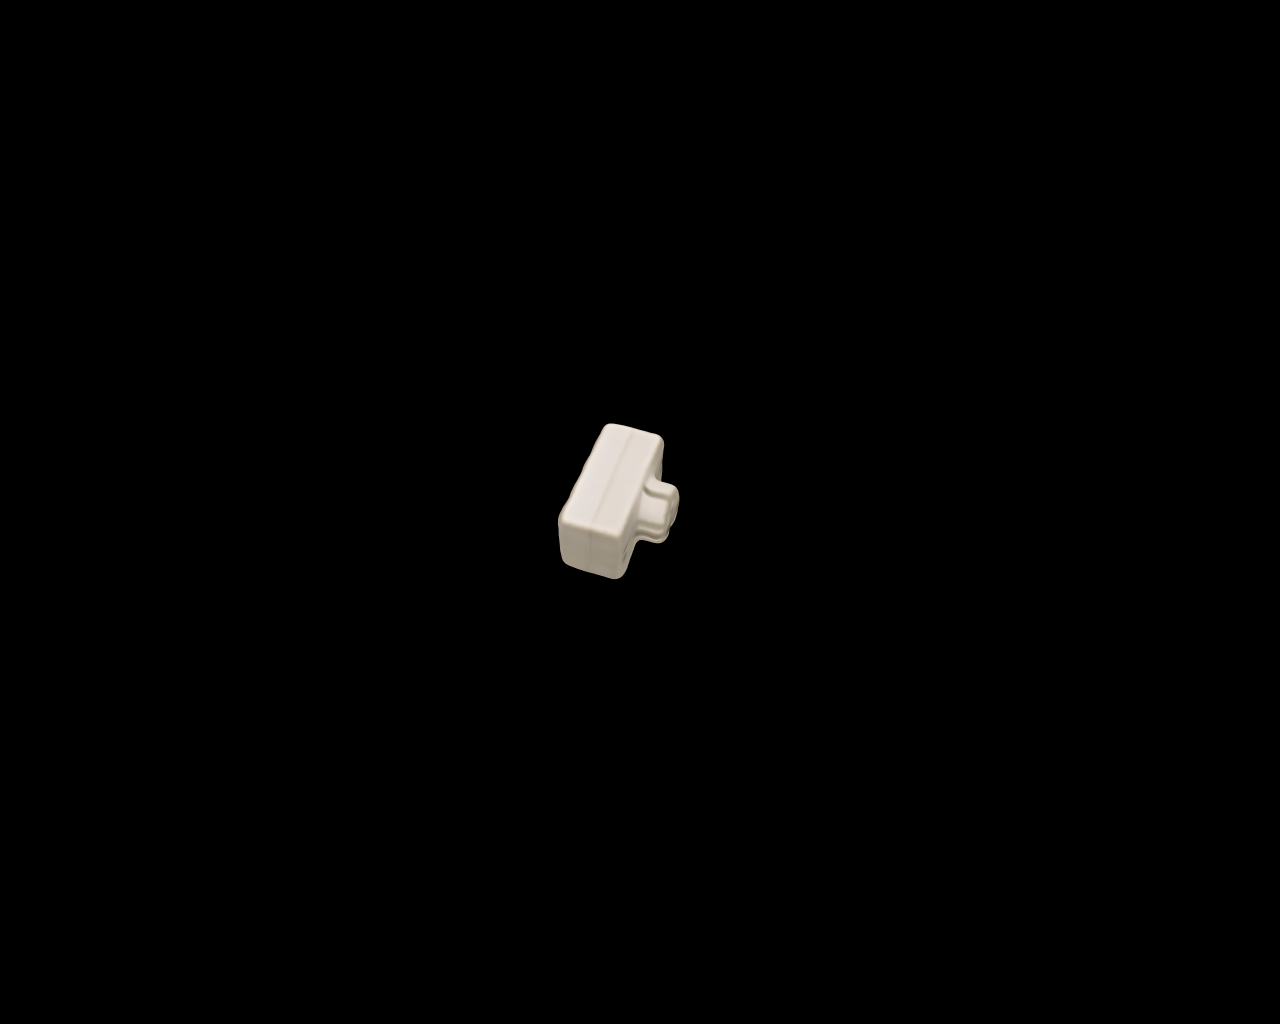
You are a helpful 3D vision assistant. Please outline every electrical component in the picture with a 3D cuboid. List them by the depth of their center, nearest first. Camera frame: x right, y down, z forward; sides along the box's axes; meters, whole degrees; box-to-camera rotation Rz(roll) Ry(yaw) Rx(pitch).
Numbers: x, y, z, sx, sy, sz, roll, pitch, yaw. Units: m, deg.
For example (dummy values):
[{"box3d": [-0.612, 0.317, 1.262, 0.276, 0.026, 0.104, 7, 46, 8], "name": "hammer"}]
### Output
[{"box3d": [0.001, -0.003, 0.650, 0.076, 0.083, 0.047, 15, -36, 11], "name": "electrical component"}]
